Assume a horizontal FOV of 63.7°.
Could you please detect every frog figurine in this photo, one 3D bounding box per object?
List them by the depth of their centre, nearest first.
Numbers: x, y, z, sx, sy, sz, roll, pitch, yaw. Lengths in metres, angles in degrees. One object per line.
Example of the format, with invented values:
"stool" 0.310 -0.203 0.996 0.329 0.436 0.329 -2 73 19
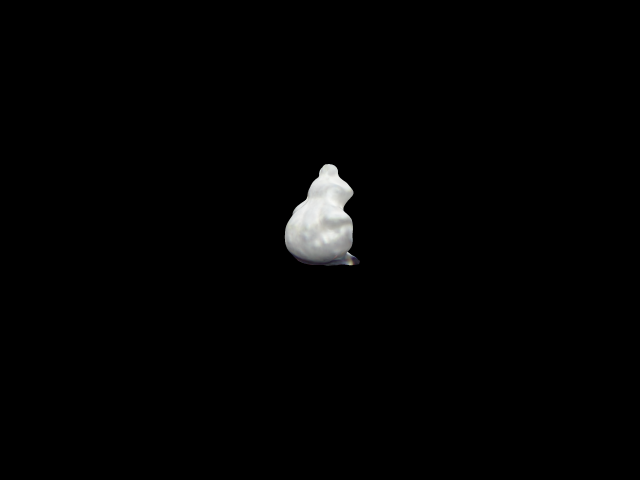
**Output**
"frog figurine" 0.003 -0.043 0.850 0.123 0.157 0.139 -6 17 -22
